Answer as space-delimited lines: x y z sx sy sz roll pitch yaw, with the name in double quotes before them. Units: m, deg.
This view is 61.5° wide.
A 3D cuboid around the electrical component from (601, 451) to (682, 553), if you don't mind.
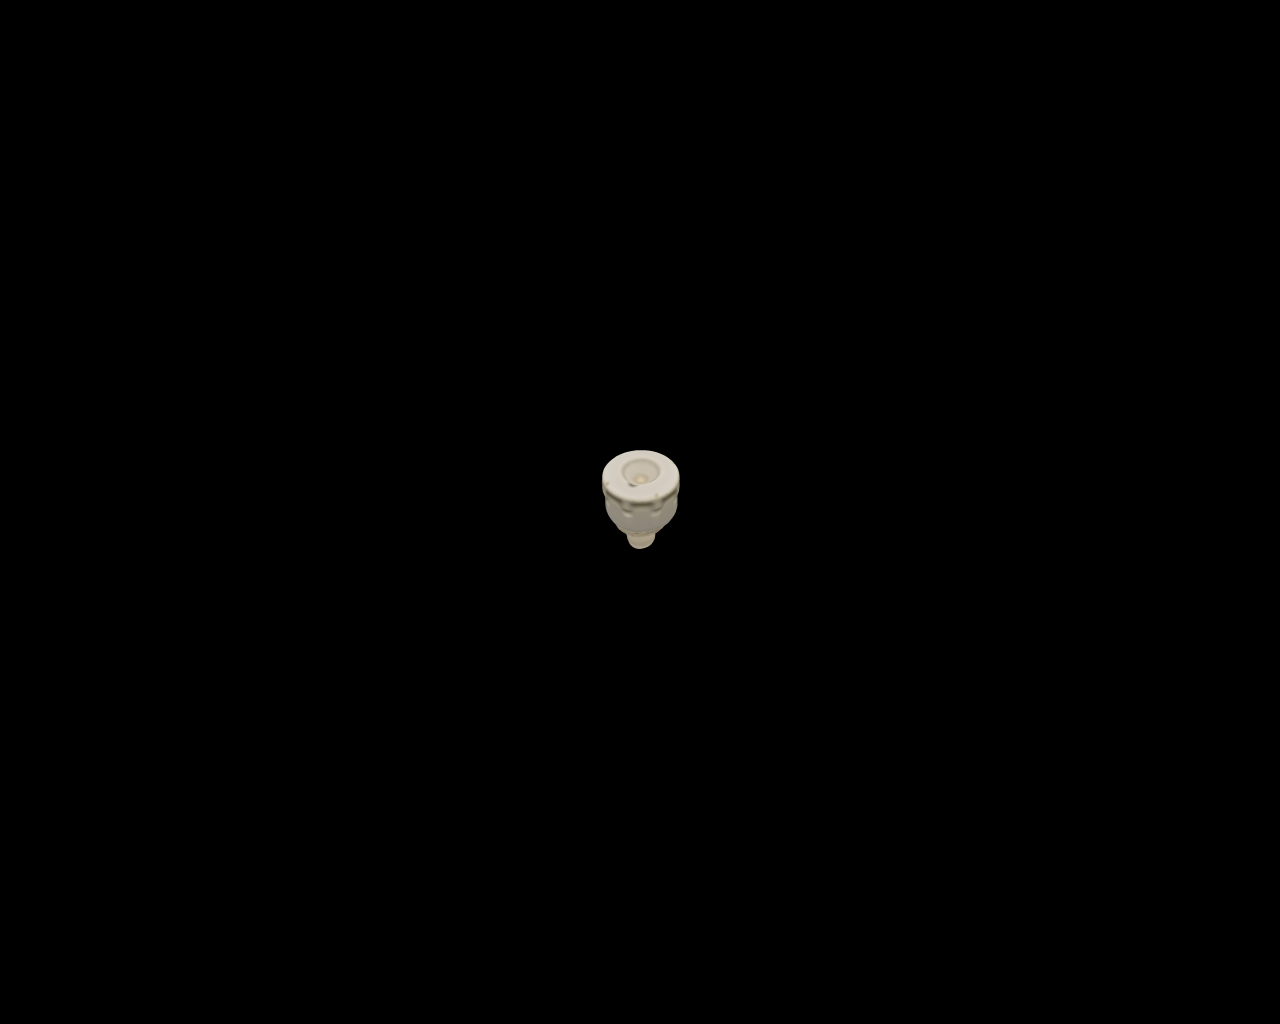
"electrical component" 0.001 -0.003 0.650 0.048 0.062 0.048 0 43 0
